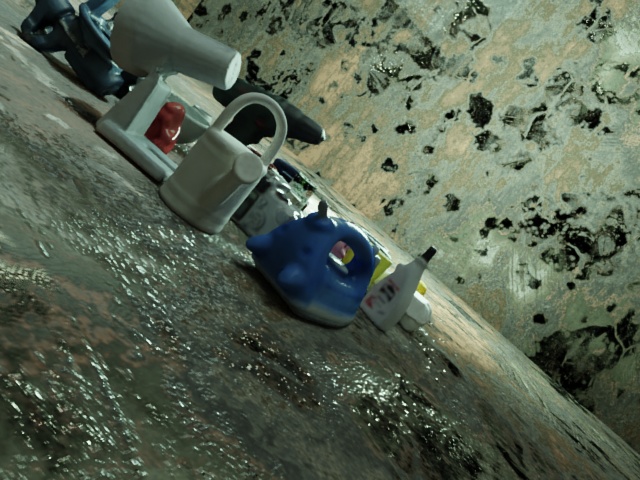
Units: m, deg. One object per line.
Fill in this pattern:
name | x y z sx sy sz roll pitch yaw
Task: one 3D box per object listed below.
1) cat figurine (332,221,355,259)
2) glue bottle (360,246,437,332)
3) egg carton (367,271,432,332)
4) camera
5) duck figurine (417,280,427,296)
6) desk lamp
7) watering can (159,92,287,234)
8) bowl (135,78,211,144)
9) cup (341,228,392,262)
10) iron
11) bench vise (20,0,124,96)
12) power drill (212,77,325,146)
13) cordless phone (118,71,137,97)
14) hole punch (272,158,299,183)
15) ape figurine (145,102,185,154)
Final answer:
cat figurine | 0.009 0.004 1.003 0.067 0.117 0.128 45 10 29
glue bottle | 0.148 0.078 1.028 0.037 0.173 0.078 31 12 -47
egg carton | 0.170 0.128 1.218 0.150 0.069 0.107 42 9 16
camera | -0.080 -0.054 0.974 0.143 0.100 0.137 43 9 20
duck figurine | 0.211 0.132 1.316 0.078 0.086 0.104 32 12 -44
desk lamp | -0.228 -0.225 0.834 0.203 0.213 0.118 40 8 2
watering can | -0.117 -0.107 0.774 0.101 0.194 0.172 30 13 -49
bowl | -0.289 -0.234 1.083 0.167 0.074 0.167 39 9 -7
cup | 0.100 0.042 1.271 0.092 0.095 0.117 30 13 -50
iron | 0.021 0.036 0.811 0.118 0.141 0.259 46 10 35
bench vise | -0.384 -0.386 0.968 0.208 0.219 0.121 36 9 -23
power drill | -0.133 -0.191 1.082 0.229 0.208 0.076 41 9 7
cordless phone | -0.356 -0.375 1.143 0.094 0.185 0.147 36 9 -24
hole punch | -0.092 -0.152 1.452 0.109 0.091 0.101 39 9 -8
ape figurine | -0.254 -0.185 0.924 0.076 0.092 0.077 29 14 -51
